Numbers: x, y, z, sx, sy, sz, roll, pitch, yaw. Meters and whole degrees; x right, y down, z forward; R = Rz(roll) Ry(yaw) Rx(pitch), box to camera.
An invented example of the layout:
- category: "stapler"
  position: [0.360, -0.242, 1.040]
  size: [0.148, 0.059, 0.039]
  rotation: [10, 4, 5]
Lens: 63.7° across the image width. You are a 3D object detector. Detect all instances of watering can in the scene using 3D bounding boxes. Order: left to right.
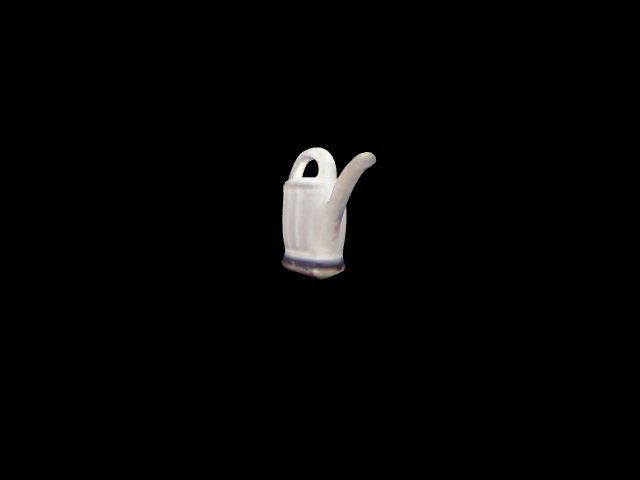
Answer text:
- category: "watering can"
  position: [0.003, -0.043, 0.850]
  size: [0.104, 0.223, 0.348]
  rotation: [-1, 6, -19]
